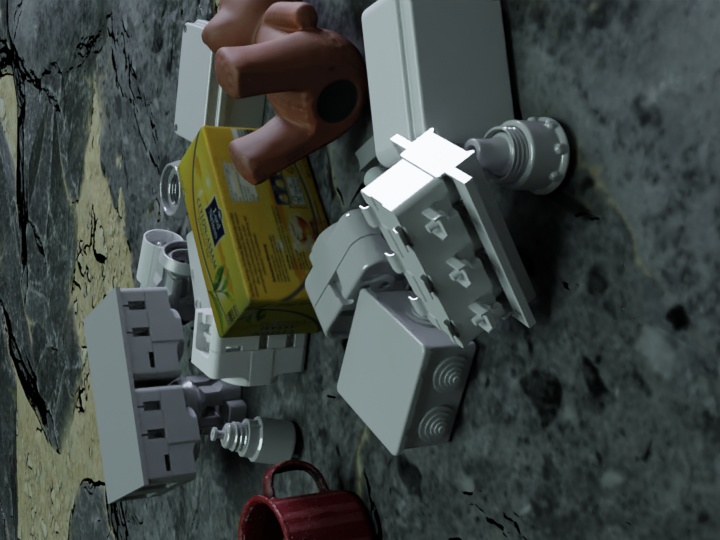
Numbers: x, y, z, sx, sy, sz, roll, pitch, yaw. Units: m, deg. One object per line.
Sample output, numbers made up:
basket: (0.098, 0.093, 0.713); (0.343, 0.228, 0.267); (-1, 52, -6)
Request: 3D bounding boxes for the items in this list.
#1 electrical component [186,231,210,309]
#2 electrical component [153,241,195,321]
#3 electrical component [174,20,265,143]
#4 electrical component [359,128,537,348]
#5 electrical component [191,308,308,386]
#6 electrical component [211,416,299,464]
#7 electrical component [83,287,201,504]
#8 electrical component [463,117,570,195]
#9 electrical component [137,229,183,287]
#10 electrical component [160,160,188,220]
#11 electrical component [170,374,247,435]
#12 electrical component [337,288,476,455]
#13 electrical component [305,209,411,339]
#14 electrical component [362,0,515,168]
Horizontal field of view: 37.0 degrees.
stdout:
electrical component: (-0.123, -0.005, 1.011); (0.100, 0.048, 0.099); (-27, 69, 56)
electrical component: (-0.178, 0.007, 1.093); (0.078, 0.058, 0.057); (46, 132, 47)
electrical component: (-0.130, -0.172, 1.005); (0.078, 0.057, 0.113); (31, 118, 53)
electrical component: (0.053, -0.015, 0.654); (0.079, 0.063, 0.121); (39, 163, 50)
electrical component: (-0.095, 0.065, 0.932); (0.050, 0.089, 0.055); (27, 114, 55)
electrical component: (-0.093, 0.149, 0.950); (0.040, 0.078, 0.040); (-169, 90, -68)
electrical component: (-0.210, 0.120, 1.035); (0.105, 0.060, 0.186); (-34, 63, 54)
electrical component: (0.092, -0.069, 0.650); (0.048, 0.062, 0.048); (5, 96, 58)
electrical component: (-0.221, 0.001, 1.173); (0.043, 0.043, 0.081); (47, 130, 46)
electrical component: (-0.161, -0.078, 1.060); (0.058, 0.057, 0.078); (19, 108, 56)
electrical component: (-0.155, 0.133, 1.062); (0.078, 0.057, 0.058); (28, 115, 54)
electrical component: (0.033, 0.070, 0.765); (0.100, 0.048, 0.099); (43, 127, 49)
electrical component: (0.000, 0.000, 0.809); (0.095, 0.054, 0.059); (-59, 45, 41)
electrical component: (0.052, -0.126, 0.697); (0.057, 0.078, 0.113); (-17, 78, 60)
